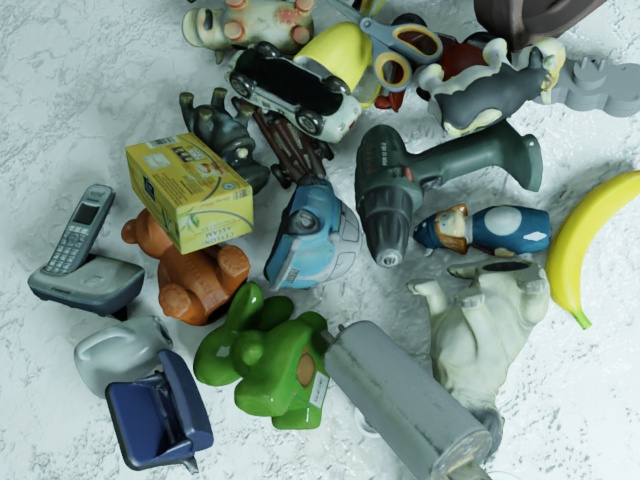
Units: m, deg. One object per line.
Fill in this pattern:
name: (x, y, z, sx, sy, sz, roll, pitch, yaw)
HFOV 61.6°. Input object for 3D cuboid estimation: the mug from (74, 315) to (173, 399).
mug: (-0.253, 0.138, 0.693, 0.107, 0.109, 0.081, -30, 52, -7)

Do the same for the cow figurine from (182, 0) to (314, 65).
cow figurine: (-0.106, -0.310, 0.789, 0.195, 0.127, 0.085, 1, 93, 0)

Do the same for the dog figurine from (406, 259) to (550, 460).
dog figurine: (0.185, 0.126, 0.580, 0.172, 0.121, 0.190, -13, 101, -16)

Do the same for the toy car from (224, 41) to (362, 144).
toy car: (-0.039, -0.198, 0.712, 0.202, 0.056, 0.073, 32, 76, 20)

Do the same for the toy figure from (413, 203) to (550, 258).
toy figure: (0.185, -0.013, 0.632, 0.155, 0.057, 0.064, 1, 34, 19)

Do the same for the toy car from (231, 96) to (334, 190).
toy car: (-0.056, -0.159, 0.755, 0.089, 0.053, 0.202, -30, 65, 3)

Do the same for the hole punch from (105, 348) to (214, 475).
hole punch: (-0.172, 0.197, 0.637, 0.092, 0.115, 0.142, -38, 64, 10)

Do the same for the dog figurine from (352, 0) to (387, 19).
dog figurine: (0.139, -0.367, 0.723, 0.219, 0.191, 0.109, -43, 33, 21)

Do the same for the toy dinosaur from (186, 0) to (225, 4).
toy dinosaur: (-0.125, -0.429, 0.781, 0.472, 0.198, 0.105, 13, 78, 12)

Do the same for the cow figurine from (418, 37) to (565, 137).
cow figurine: (0.204, -0.172, 0.597, 0.167, 0.068, 0.098, -20, 42, 4)

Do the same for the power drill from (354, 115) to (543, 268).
power drill: (0.140, -0.068, 0.617, 0.207, 0.085, 0.232, -19, 39, 7)

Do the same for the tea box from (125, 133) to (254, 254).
tea box: (-0.164, -0.064, 0.667, 0.098, 0.068, 0.170, -19, 43, -28)

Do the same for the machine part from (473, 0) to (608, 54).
machine part: (0.279, -0.338, 0.627, 0.201, 0.201, 0.087, -36, 64, 4)

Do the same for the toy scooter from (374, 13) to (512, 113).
toy scooter: (0.145, -0.212, 0.698, 0.184, 0.075, 0.135, 30, 84, 26)

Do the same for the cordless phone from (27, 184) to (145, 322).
cordless phone: (-0.307, 0.013, 0.760, 0.147, 0.088, 0.184, 10, 72, 20)

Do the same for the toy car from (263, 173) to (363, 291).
toy car: (-0.001, -0.002, 0.658, 0.103, 0.109, 0.162, 24, 41, -8)

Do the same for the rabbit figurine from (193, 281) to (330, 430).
rabbit figurine: (-0.082, 0.131, 0.636, 0.170, 0.121, 0.159, -1, 68, 32)

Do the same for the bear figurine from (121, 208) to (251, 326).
bear figurine: (-0.181, 0.011, 0.696, 0.120, 0.132, 0.196, -32, 73, -15)

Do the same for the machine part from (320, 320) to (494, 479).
machine part: (0.079, 0.155, 0.525, 0.079, 0.079, 0.243, -48, 44, -2)

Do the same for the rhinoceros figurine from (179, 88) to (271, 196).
rhinoceros figurine: (-0.134, -0.134, 0.740, 0.073, 0.112, 0.190, -16, 47, -30)
